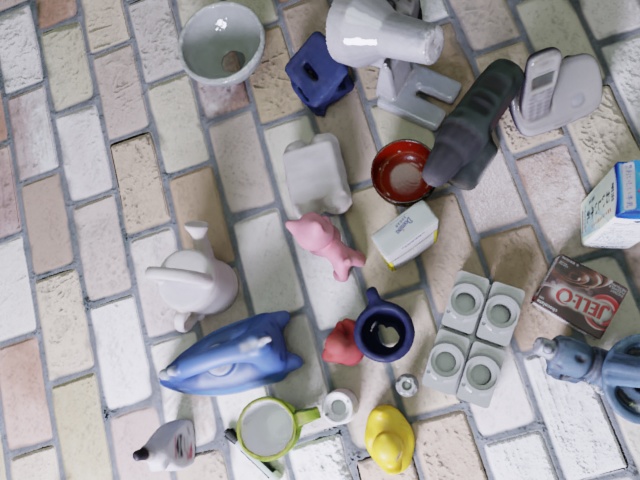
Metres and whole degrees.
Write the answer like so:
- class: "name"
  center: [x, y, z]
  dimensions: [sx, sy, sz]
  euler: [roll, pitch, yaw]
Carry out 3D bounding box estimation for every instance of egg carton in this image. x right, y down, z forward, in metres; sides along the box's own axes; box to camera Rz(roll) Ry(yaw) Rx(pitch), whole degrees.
- class: "egg carton"
  center: [-0.006, -0.107, 0.986]
  dimensions: [0.107, 0.069, 0.150]
  euler: [-15, 76, 7]

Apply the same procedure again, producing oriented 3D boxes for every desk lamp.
- class: "desk lamp"
  center: [0.124, -0.298, 0.927]
  dimensions: [0.203, 0.214, 0.118]
  euler: [28, 84, 15]

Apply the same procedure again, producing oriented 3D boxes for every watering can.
- class: "watering can"
  center: [-0.211, 0.057, 0.925]
  dimensions: [0.101, 0.194, 0.173]
  euler: [-15, 76, 8]

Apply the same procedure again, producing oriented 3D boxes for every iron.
- class: "iron"
  center: [-0.166, 0.194, 0.915]
  dimensions: [0.258, 0.141, 0.118]
  euler: [-20, 75, 6]

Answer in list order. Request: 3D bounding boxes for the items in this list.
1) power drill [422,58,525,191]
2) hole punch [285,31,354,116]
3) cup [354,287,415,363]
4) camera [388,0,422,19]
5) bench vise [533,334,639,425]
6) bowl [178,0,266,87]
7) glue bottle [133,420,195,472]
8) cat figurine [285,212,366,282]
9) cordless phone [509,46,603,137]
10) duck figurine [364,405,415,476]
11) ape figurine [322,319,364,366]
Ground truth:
- class: "power drill"
  center: [0.229, -0.153, 0.879]
  dimensions: [0.075, 0.208, 0.230]
  euler: [31, 85, 16]
- class: "hole punch"
  center: [-0.004, -0.293, 1.014]
  dimensions: [0.101, 0.091, 0.108]
  euler: [-36, 74, 2]
- class: "cup"
  center: [0.100, 0.134, 0.901]
  dimensions: [0.091, 0.095, 0.117]
  euler: [-19, 75, 7]
- class: "camera"
  center: [0.128, -0.440, 1.015]
  dimensions: [0.143, 0.101, 0.137]
  euler: [35, 86, 16]
- class: "bench vise"
  center: [0.400, 0.186, 0.768]
  dimensions: [0.207, 0.220, 0.121]
  euler: [-1, 78, 11]
- class: "bowl"
  center: [-0.174, -0.352, 1.068]
  dimensions: [0.167, 0.075, 0.167]
  euler: [-2, 78, 10]
- class: "glue bottle"
  center: [-0.243, 0.324, 0.885]
  dimensions: [0.037, 0.173, 0.078]
  euler: [-12, 76, 9]
- class: "cat figurine"
  center: [0.009, 0.003, 0.935]
  dimensions: [0.127, 0.118, 0.067]
  euler: [43, 89, 16]
- class: "cordless phone"
  center: [0.370, -0.247, 0.884]
  dimensions: [0.147, 0.185, 0.094]
  euler: [-24, 75, 5]
- class: "duck figurine"
  center: [0.103, 0.305, 0.869]
  dimensions: [0.077, 0.086, 0.104]
  euler: [-14, 76, 8]
- class: "ape figurine"
  center: [0.034, 0.165, 0.909]
  dimensions: [0.078, 0.092, 0.076]
  euler: [-36, 74, 2]
